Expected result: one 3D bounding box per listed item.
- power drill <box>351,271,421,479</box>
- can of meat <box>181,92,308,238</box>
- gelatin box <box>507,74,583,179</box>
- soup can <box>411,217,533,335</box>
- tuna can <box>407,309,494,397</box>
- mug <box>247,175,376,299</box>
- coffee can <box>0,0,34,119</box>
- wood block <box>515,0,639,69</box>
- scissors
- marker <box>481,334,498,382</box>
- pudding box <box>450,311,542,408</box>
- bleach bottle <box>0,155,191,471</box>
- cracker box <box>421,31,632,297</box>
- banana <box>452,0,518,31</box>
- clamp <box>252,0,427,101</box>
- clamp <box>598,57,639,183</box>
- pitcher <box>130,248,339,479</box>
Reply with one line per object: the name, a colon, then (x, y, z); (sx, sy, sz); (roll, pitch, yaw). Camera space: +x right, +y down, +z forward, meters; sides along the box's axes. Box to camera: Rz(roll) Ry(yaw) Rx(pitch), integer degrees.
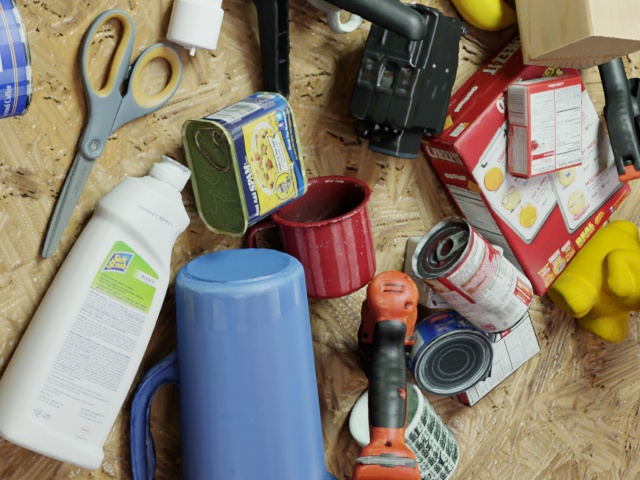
power drill: (0.057, 0.144, 0.957); (0.057, 0.187, 0.184); (1, 150, 2)
can of meat: (-0.061, -0.066, 0.892); (0.083, 0.058, 0.102); (-32, 122, -41)
gelatin box: (0.212, -0.107, 1.005); (0.073, 0.030, 0.089); (-15, 109, -32)
soup can: (0.143, 0.035, 0.993); (0.102, 0.069, 0.068); (39, 81, -29)
tuna can: (0.127, 0.112, 1.050); (0.086, 0.034, 0.086); (-8, 124, -12)
mug: (-0.006, 0.001, 0.948); (0.117, 0.093, 0.081); (-10, 118, 1)
coffee can: (-0.276, -0.119, 0.708); (0.140, 0.103, 0.103); (-17, 113, -30)
wood block: (0.234, -0.270, 0.978); (0.090, 0.090, 0.206); (-2, 83, -35)
scissors: (-0.163, -0.081, 0.852); (0.096, 0.016, 0.202); (3, 102, -35)
marker: (0.174, 0.085, 1.083); (0.020, 0.020, 0.121); (2, 101, -35)
pudding box: (0.174, 0.108, 1.127); (0.113, 0.039, 0.090); (-33, 120, -20)
bleach bottle: (-0.168, 0.052, 0.861); (0.102, 0.068, 0.251); (32, 82, -39)
cracker box: (0.209, -0.076, 1.075); (0.164, 0.072, 0.213); (-46, 123, -17)
banana: (0.135, -0.266, 0.991); (0.069, 0.037, 0.197); (-54, 129, -30)
clamp: (-0.035, -0.207, 0.858); (0.210, 0.165, 0.036); (49, 40, -14)
clamp: (0.316, -0.131, 1.102); (0.120, 0.039, 0.171); (26, 56, -49)
pitcher: (-0.072, 0.136, 0.916); (0.148, 0.145, 0.243); (-18, 112, -41)
